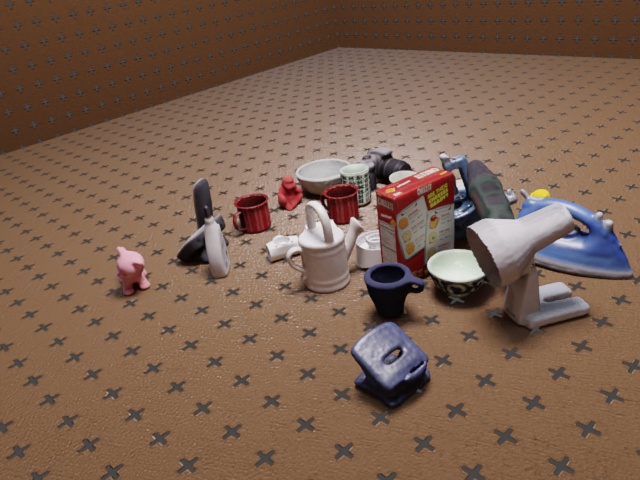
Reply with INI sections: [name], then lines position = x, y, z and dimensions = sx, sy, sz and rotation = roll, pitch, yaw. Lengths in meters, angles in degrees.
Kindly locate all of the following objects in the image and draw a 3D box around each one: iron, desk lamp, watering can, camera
[iron]
position = 0.516, -0.019, 1.179
dimensions = 0.257, 0.142, 0.119
rotation = 20, 39, 42
[desk lamp]
position = 0.370, 0.044, 1.025
dimensions = 0.203, 0.214, 0.117
rotation = -13, 28, -8
[watering can]
position = 0.010, 0.004, 1.222
dimensions = 0.100, 0.194, 0.173
rotation = 18, 38, 40
[camera]
position = 0.187, -0.211, 1.675
dimensions = 0.143, 0.101, 0.136
rotation = -29, 34, -33

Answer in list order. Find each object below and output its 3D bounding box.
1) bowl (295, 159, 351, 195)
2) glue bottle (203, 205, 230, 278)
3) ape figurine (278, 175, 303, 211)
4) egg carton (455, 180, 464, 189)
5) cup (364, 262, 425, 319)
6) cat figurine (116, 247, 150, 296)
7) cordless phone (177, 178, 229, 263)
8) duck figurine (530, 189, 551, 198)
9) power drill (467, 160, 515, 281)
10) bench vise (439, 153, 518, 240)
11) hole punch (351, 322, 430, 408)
[bowl]
position = 0.014, -0.177, 1.686
dimensions = 0.167, 0.075, 0.167
rotation = -7, 28, 4
[glue bottle]
position = -0.245, -0.002, 1.326
dimensions = 0.037, 0.173, 0.078
rotation = -7, 28, 3
[ape figurine]
position = -0.089, -0.141, 1.629
dimensions = 0.078, 0.092, 0.076
rotation = -16, 29, -14
[egg carton]
position = 0.358, -0.103, 1.458
dimensions = 0.107, 0.069, 0.150
rotation = -4, 28, 9
[cup]
position = 0.146, 0.104, 1.102
dimensions = 0.117, 0.095, 0.092
rotation = 7, 31, 26
[cat figurine]
position = -0.440, 0.059, 1.326
dimensions = 0.067, 0.118, 0.127
rotation = -20, 30, -20
[cordless phone]
position = -0.304, -0.049, 1.417
dimensions = 0.094, 0.185, 0.148
rotation = 2, 30, 19
[duck figurine]
position = 0.520, -0.074, 1.342
dimensions = 0.077, 0.086, 0.104
rotation = -10, 28, -2
[power drill]
position = 0.345, -0.035, 1.185
dimensions = 0.075, 0.209, 0.229
rotation = -8, 28, 2
[bench vise]
position = 0.337, -0.106, 1.307
dimensions = 0.208, 0.220, 0.121
rotation = -19, 30, -19
[hole punch]
position = 0.117, 0.200, 0.936
dimensions = 0.109, 0.091, 0.100
rotation = -29, 34, -33
